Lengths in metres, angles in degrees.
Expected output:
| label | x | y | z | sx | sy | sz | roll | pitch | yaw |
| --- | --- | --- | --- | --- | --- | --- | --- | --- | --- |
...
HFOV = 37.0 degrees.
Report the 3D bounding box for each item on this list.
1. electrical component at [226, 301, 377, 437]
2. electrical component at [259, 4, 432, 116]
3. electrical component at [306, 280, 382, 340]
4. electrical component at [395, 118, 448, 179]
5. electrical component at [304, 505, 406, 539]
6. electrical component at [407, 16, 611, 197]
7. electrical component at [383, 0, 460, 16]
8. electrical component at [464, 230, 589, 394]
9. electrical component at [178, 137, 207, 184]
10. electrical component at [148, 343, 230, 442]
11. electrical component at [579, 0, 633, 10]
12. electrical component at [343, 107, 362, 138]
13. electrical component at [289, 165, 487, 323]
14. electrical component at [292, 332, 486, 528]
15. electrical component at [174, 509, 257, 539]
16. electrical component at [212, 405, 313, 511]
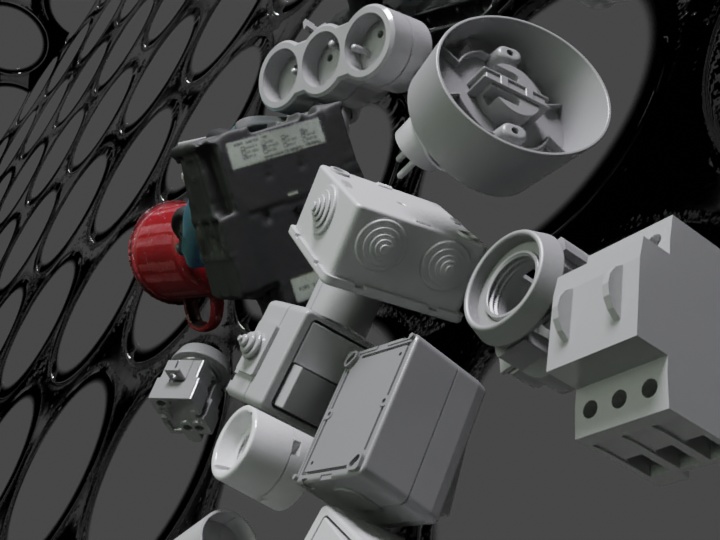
| label | x | y | z | sx | sy | sz | roll | pitch | yaw |
| --- | --- | --- | --- | --- | --- | --- | --- | --- | --- |
| electrical component | -0.026 | 0.061 | 0.613 | 0.061 | 0.096 | 0.061 | 8 | 69 | 63 |
| electrical component | -0.001 | -0.140 | 0.765 | 0.138 | 0.074 | 0.052 | -10 | 76 | 45 |
| electrical component | 0.000 | 0.000 | 0.694 | 0.043 | 0.043 | 0.081 | 1 | 64 | 62 |
| electrical component | 0.050 | -0.091 | 0.700 | 0.079 | 0.043 | 0.077 | -44 | 29 | 31 |
| electrical component | -0.002 | 0.156 | 0.507 | 0.061 | 0.061 | 0.096 | -61 | 25 | -3 |
| electrical component | 0.078 | -0.091 | 0.589 | 0.064 | 0.099 | 0.099 | -42 | 30 | 45 |
| electrical component | 0.033 | -0.205 | 0.814 | 0.079 | 0.077 | 0.043 | -30 | 38 | 47 |
| electrical component | 0.086 | 0.017 | 0.499 | 0.078 | 0.057 | 0.058 | -41 | 31 | 35 |
| electrical component | -0.098 | -0.090 | 0.914 | 0.100 | 0.100 | 0.048 | 5 | 102 | 63 |
| electrical component | -0.128 | 0.089 | 0.823 | 0.048 | 0.066 | 0.055 | -2 | 45 | 21 |
| electrical component | 0.151 | -0.172 | 0.602 | 0.062 | 0.048 | 0.048 | 10 | 72 | 56 |
| electrical component | -0.024 | -0.126 | 0.874 | 0.045 | 0.045 | 0.055 | -20 | 46 | 54 |
| electrical component | 0.015 | -0.018 | 0.621 | 0.048 | 0.100 | 0.099 | -67 | 23 | 13 |
| electrical component | 0.021 | 0.080 | 0.555 | 0.062 | 0.061 | 0.096 | -23 | 36 | 52 |
| electrical component | -0.105 | 0.188 | 0.684 | 0.081 | 0.043 | 0.043 | -40 | 31 | 36 |
| electrical component | -0.060 | 0.116 | 0.675 | 0.055 | 0.047 | 0.055 | -43 | 30 | 32 |
